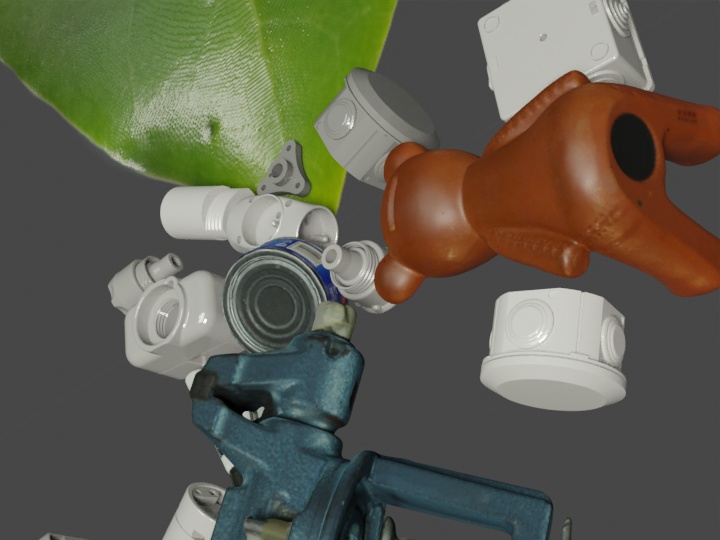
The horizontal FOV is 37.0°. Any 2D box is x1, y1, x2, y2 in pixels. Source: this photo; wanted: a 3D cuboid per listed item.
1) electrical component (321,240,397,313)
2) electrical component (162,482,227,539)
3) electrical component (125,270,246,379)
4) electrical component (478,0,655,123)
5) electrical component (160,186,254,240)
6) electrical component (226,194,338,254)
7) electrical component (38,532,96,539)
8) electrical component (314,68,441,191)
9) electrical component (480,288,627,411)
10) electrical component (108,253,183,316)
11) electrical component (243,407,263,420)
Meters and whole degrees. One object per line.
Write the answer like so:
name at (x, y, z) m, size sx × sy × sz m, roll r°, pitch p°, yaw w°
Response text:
electrical component at (0.000, 0.000, 0.727) m, size 0.048 × 0.062 × 0.048 m, roll -16°, pitch 63°, yaw 35°
electrical component at (-0.107, 0.184, 0.751) m, size 0.055 × 0.055 × 0.047 m, roll 39°, pitch 103°, yaw 42°
electrical component at (-0.134, 0.042, 0.825) m, size 0.095 × 0.059 × 0.053 m, roll -26°, pitch 58°, yaw 30°
electrical component at (0.128, -0.138, 0.684) m, size 0.100 × 0.048 × 0.099 m, roll -27°, pitch 57°, yaw 30°
electrical component at (-0.116, -0.045, 0.856) m, size 0.081 × 0.043 × 0.043 m, roll 3°, pitch 75°, yaw 41°
electrical component at (-0.064, -0.012, 0.798) m, size 0.077 × 0.044 × 0.079 m, roll 9°, pitch 79°, yaw 42°
electrical component at (-0.187, 0.249, 0.755) m, size 0.056 × 0.109 × 0.108 m, roll -37°, pitch 53°, yaw 20°
electrical component at (0.012, -0.097, 0.745) m, size 0.051 × 0.080 × 0.080 m, roll -46°, pitch 50°, yaw 23°
electrical component at (0.110, 0.046, 0.606) m, size 0.080 × 0.080 × 0.051 m, roll -8°, pitch 63°, yaw 38°
electrical component at (-0.172, 0.009, 0.882) m, size 0.062 × 0.043 × 0.043 m, roll -34°, pitch 54°, yaw 23°
electrical component at (-0.064, 0.102, 0.753) m, size 0.066 × 0.048 × 0.055 m, roll -26°, pitch 65°, yaw 28°
